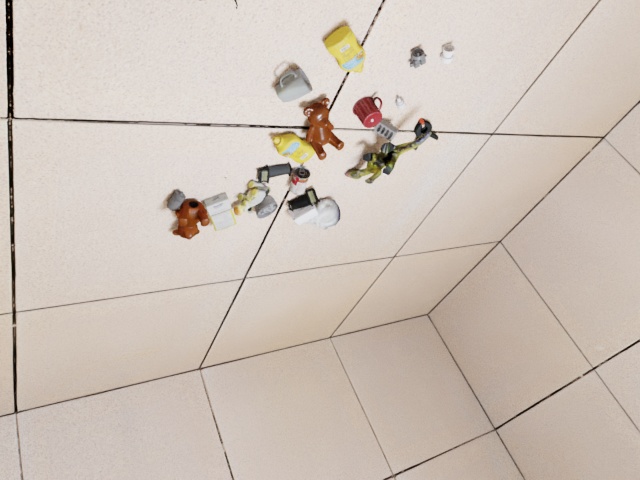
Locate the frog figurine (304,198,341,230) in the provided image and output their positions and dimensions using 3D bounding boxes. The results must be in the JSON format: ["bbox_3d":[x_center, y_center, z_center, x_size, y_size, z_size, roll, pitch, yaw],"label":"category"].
[{"bbox_3d":[0.007,-0.116,2.309,0.160,0.124,0.135,-4,111,-20],"label":"frog figurine"}]

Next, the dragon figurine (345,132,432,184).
[{"bbox_3d":[0.285,-0.348,2.149,0.407,0.121,0.246,-26,-172,17],"label":"dragon figurine"}]
